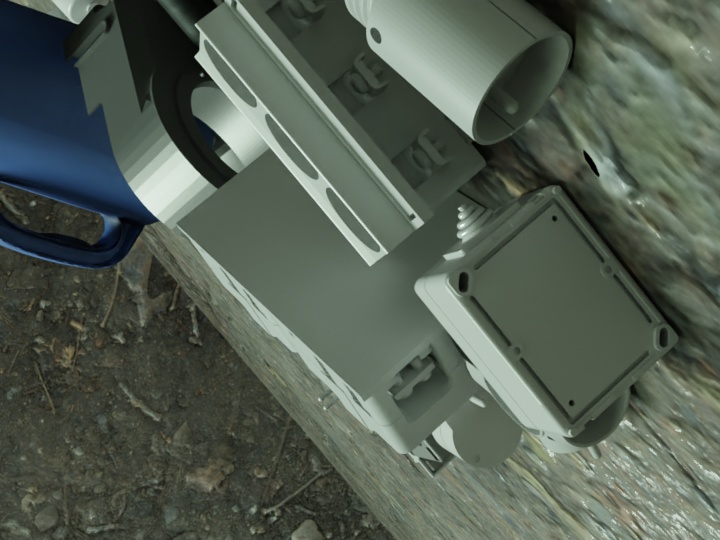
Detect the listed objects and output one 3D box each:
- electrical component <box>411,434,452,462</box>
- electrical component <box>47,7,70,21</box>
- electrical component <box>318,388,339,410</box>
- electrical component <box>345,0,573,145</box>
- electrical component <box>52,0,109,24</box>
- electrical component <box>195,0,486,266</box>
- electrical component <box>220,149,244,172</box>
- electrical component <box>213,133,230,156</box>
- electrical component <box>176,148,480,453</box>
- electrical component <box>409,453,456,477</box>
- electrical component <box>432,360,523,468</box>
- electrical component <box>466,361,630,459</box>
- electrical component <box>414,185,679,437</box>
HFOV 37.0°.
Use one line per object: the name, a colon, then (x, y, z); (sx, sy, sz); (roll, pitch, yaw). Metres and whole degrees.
electrical component: (0.036, 0.087, 0.820); (0.108, 0.056, 0.109); (50, 169, 0)
electrical component: (-0.248, -0.201, 0.924); (0.051, 0.080, 0.080); (59, 167, -17)
electrical component: (-0.006, 0.095, 0.957); (0.047, 0.076, 0.083); (43, 167, 32)
electrical component: (0.025, -0.082, 0.351); (0.081, 0.043, 0.043); (46, 168, 23)
electrical component: (-0.237, -0.234, 0.870); (0.078, 0.040, 0.040); (46, 168, 15)
electrical component: (-0.008, -0.070, 0.464); (0.121, 0.063, 0.079); (50, 169, -1)
electrical component: (-0.061, -0.059, 0.751); (0.077, 0.044, 0.079); (51, 168, -7)
electrical component: (-0.114, -0.094, 0.844); (0.077, 0.043, 0.079); (43, 167, 29)
electrical component: (0.000, 0.000, 0.554); (0.186, 0.105, 0.060); (38, 164, 46)
electrical component: (0.056, 0.139, 0.949); (0.081, 0.042, 0.064); (49, 167, 1)
electrical component: (0.059, 0.071, 0.692); (0.138, 0.052, 0.074); (54, 168, -18)
electrical component: (0.099, 0.065, 0.539); (0.079, 0.044, 0.077); (57, 167, -30)
electrical component: (0.069, 0.012, 0.440); (0.096, 0.062, 0.061); (51, 169, -5)
